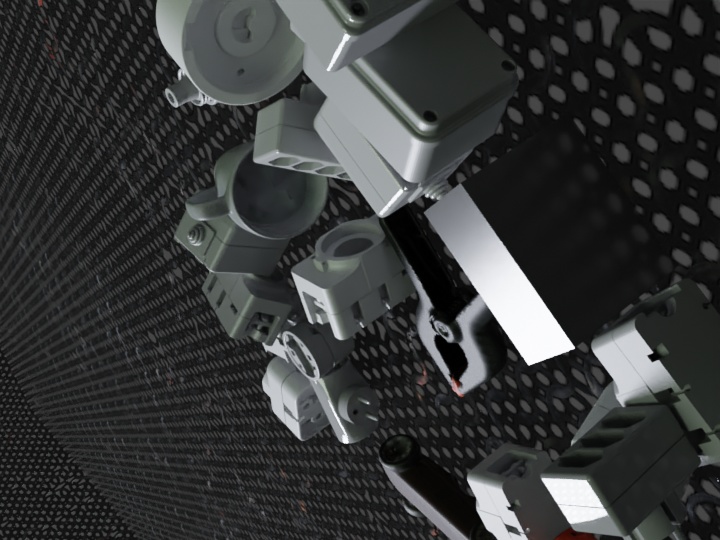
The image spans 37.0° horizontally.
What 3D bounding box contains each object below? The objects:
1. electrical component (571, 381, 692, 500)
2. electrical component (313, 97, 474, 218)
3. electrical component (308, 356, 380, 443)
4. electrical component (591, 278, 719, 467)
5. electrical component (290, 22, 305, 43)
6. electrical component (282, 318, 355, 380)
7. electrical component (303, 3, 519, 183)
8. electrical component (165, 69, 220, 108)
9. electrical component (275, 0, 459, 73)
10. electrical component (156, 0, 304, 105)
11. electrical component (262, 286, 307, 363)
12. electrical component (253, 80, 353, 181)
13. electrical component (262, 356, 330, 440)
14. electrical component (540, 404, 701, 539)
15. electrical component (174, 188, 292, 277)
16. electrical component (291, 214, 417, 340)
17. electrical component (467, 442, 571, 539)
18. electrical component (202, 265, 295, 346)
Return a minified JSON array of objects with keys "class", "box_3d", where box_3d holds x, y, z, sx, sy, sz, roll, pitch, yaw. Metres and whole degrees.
[{"class":"electrical component","box_3d":[0.171,0.121,0.670,0.062,0.061,0.096,26,150,26]},{"class":"electrical component","box_3d":[0.023,-0.081,0.696,0.096,0.062,0.061,54,156,5]},{"class":"electrical component","box_3d":[-0.007,0.126,1.031,0.079,0.044,0.077,10,129,58]},{"class":"electrical component","box_3d":[0.178,0.059,0.595,0.089,0.050,0.055,54,155,5]},{"class":"electrical component","box_3d":[-0.024,-0.189,0.668,0.075,0.047,0.083,47,154,21]},{"class":"electrical component","box_3d":[-0.038,0.068,1.013,0.055,0.047,0.055,42,152,28]},{"class":"electrical component","box_3d":[0.027,-0.118,0.623,0.113,0.078,0.057,48,158,17]},{"class":"electrical component","box_3d":[-0.131,-0.156,0.889,0.048,0.062,0.048,42,152,28]},{"class":"electrical component","box_3d":[0.001,-0.178,0.561,0.108,0.109,0.056,54,159,4]},{"class":"electrical component","box_3d":[-0.087,-0.175,0.736,0.060,0.108,0.108,43,153,41]},{"class":"electrical component","box_3d":[-0.076,0.051,1.070,0.081,0.042,0.063,18,132,53]},{"class":"electrical component","box_3d":[-0.025,-0.108,0.749,0.047,0.083,0.075,-8,76,63]},{"class":"electrical component","box_3d":[-0.062,0.124,1.119,0.059,0.054,0.095,41,152,30]},{"class":"electrical component","box_3d":[0.150,0.123,0.582,0.076,0.066,0.047,57,155,-6]},{"class":"electrical component","box_3d":[-0.115,-0.037,0.964,0.062,0.096,0.061,41,112,31]},{"class":"electrical component","box_3d":[0.000,0.000,0.806,0.050,0.089,0.055,26,142,48]},{"class":"electrical component","box_3d":[0.130,0.186,0.845,0.056,0.050,0.089,-1,120,62]},{"class":"electrical component","box_3d":[-0.105,0.021,1.018,0.055,0.050,0.089,-61,38,18]}]
